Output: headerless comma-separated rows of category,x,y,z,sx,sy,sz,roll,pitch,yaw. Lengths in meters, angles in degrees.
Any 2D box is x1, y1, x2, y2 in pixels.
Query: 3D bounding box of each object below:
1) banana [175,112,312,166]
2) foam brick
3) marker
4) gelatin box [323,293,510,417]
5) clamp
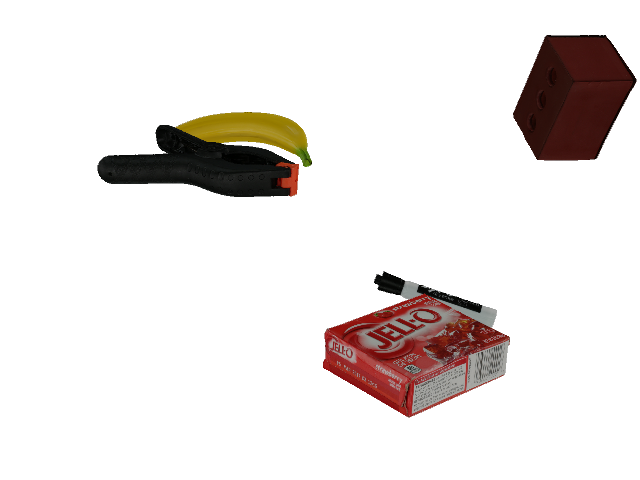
banana,-0.099,-0.131,1.315,0.198,0.037,0.069,6,40,15
foam brick,0.181,-0.102,0.768,0.051,0.053,0.078,-5,-41,-18
marker,0.110,0.056,1.029,0.121,0.020,0.020,19,1,3
gelatin box,0.058,0.067,0.643,0.089,0.030,0.073,-15,29,-38
clamp,-0.106,-0.064,0.938,0.172,0.039,0.120,13,31,26
